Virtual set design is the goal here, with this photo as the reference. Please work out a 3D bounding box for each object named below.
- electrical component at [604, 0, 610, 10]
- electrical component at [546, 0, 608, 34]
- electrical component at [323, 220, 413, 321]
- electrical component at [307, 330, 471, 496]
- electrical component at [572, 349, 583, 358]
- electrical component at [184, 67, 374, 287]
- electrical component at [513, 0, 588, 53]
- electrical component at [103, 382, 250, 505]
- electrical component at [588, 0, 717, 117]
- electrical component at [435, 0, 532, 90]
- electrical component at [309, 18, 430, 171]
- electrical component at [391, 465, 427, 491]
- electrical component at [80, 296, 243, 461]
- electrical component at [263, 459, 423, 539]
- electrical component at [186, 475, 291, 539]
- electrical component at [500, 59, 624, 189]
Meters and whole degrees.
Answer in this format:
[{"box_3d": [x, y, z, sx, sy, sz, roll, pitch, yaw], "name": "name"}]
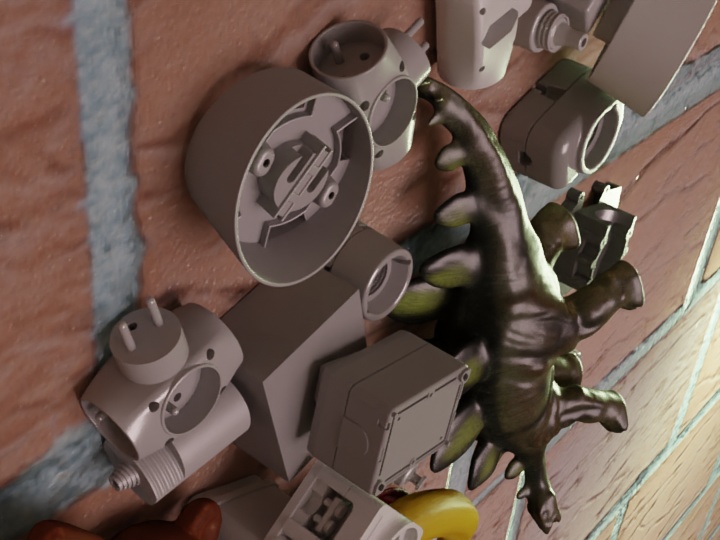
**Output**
[{"box_3d": [0.242, -0.246, 0.834, 0.074, 0.052, 0.138, 9, 107, -60], "name": "electrical component"}, {"box_3d": [0.157, -0.206, 0.742, 0.083, 0.047, 0.076, -59, 164, -3], "name": "electrical component"}, {"box_3d": [0.000, 0.000, 0.673, 0.055, 0.047, 0.055, -38, 144, -35], "name": "electrical component"}, {"box_3d": [0.018, 0.079, 0.648, 0.096, 0.061, 0.061, -23, 134, -48], "name": "electrical component"}, {"box_3d": [0.147, 0.102, 0.987, 0.062, 0.061, 0.096, -4, 125, -55], "name": "electrical component"}, {"box_3d": [-0.038, -0.050, 0.546, 0.099, 0.064, 0.099, -30, 144, -25], "name": "electrical component"}, {"box_3d": [0.121, -0.159, 0.709, 0.035, 0.061, 0.035, -38, 143, -36], "name": "electrical component"}, {"box_3d": [-0.104, 0.094, 0.594, 0.081, 0.043, 0.043, -36, 143, -37], "name": "electrical component"}, {"box_3d": [0.200, -0.169, 0.756, 0.108, 0.060, 0.108, -61, 176, -7], "name": "electrical component"}, {"box_3d": [0.079, -0.163, 0.658, 0.079, 0.043, 0.077, -42, 146, -30], "name": "electrical component"}, {"box_3d": [0.013, -0.108, 0.601, 0.079, 0.044, 0.077, -49, 149, -19], "name": "electrical component"}, {"box_3d": [0.014, 0.133, 0.787, 0.040, 0.078, 0.040, -50, 165, -19], "name": "electrical component"}, {"box_3d": [-0.105, 0.046, 0.551, 0.077, 0.044, 0.079, -44, 147, -28], "name": "electrical component"}, {"box_3d": [-0.030, 0.206, 0.670, 0.150, 0.062, 0.089, -56, 151, -10], "name": "electrical component"}, {"box_3d": [-0.084, 0.199, 0.705, 0.078, 0.057, 0.113, -7, 121, -56], "name": "electrical component"}, {"box_3d": [0.157, -0.109, 0.812, 0.095, 0.059, 0.053, -45, 147, -26], "name": "electrical component"}]
